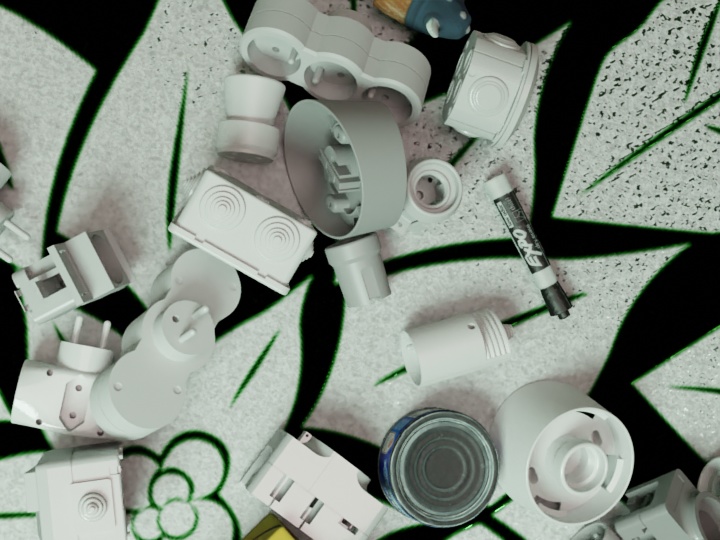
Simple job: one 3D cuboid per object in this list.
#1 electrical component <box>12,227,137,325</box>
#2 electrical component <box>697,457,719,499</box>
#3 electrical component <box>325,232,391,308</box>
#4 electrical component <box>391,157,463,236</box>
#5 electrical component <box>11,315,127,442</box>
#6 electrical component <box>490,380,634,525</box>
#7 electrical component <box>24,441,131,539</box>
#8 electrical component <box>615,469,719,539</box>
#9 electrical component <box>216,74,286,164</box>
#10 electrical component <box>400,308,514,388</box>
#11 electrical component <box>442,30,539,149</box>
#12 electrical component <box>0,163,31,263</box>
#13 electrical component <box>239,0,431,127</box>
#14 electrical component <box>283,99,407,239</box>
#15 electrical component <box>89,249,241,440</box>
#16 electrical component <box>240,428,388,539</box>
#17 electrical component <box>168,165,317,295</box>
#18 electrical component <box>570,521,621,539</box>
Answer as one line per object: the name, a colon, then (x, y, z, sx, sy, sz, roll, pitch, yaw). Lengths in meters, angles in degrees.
electrical component: (-0.193, 0.005, 0.721, 0.064, 0.081, 0.042, -25, 92, 9)
electrical component: (0.297, 0.173, 0.834, 0.055, 0.048, 0.066, 22, 81, -18)
electrical component: (0.000, 0.000, 0.780, 0.040, 0.040, 0.046, -19, 97, -13)
electrical component: (0.047, -0.056, 0.786, 0.048, 0.055, 0.066, 37, 79, -8)
electrical component: (-0.189, 0.071, 0.729, 0.077, 0.043, 0.079, 12, 84, -12)
electrical component: (0.152, 0.138, 0.805, 0.099, 0.064, 0.099, -3, 100, -19)
electrical component: (-0.183, 0.149, 0.698, 0.061, 0.096, 0.061, -6, 88, -13)
electrical component: (0.245, 0.200, 0.804, 0.089, 0.056, 0.050, 49, 39, -6)
electrical component: (-0.078, -0.107, 0.766, 0.045, 0.045, 0.055, 8, 85, -12)
electrical component: (0.075, 0.055, 0.791, 0.081, 0.043, 0.043, -15, 90, -13)
electrical component: (0.096, -0.134, 0.791, 0.051, 0.080, 0.080, 18, 82, -6)
electrical component: (-0.260, -0.037, 0.720, 0.079, 0.044, 0.077, 37, 79, -8)
electrical component: (-0.013, -0.164, 0.783, 0.138, 0.052, 0.073, 22, 57, -11)
electrical component: (-0.009, -0.072, 0.755, 0.064, 0.099, 0.099, -8, 88, -19)
electrical component: (-0.120, 0.043, 0.707, 0.052, 0.074, 0.138, 36, 55, -17)
electrical component: (-0.030, 0.154, 0.757, 0.089, 0.050, 0.055, 38, 79, -8)
electrical component: (-0.078, -0.030, 0.734, 0.100, 0.099, 0.048, 30, 93, -9)
electrical component: (0.194, 0.233, 0.806, 0.043, 0.043, 0.081, -43, 96, -12)
